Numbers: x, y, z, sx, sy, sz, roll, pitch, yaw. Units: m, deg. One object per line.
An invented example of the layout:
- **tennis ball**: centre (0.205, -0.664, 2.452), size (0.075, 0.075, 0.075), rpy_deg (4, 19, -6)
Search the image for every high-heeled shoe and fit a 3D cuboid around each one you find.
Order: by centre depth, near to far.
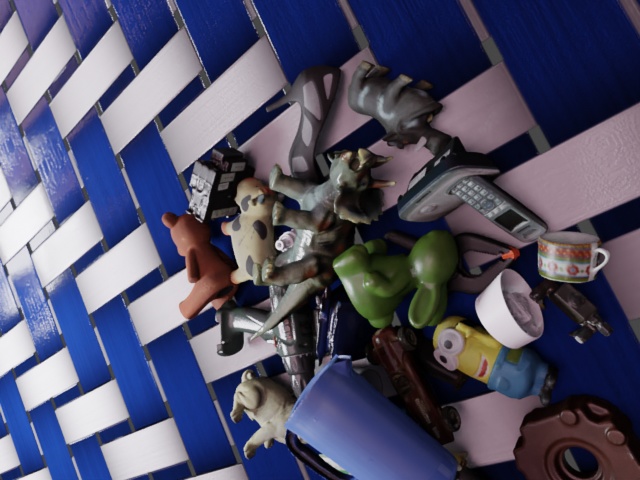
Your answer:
- **high-heeled shoe**: centre (0.007, -0.167, 0.926), size (0.145, 0.086, 0.248), rpy_deg (-22, 103, 4)

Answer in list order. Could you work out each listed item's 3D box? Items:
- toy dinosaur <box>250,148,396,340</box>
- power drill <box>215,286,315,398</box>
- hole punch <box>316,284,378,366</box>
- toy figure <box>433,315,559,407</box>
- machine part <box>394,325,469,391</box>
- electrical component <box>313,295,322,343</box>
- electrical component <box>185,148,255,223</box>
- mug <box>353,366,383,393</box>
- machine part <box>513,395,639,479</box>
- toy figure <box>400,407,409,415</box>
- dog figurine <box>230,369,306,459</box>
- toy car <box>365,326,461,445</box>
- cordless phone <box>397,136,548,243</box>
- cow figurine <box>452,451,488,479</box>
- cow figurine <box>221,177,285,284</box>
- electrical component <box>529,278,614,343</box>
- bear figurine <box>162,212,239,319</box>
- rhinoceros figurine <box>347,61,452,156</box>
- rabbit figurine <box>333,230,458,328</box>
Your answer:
- **toy dinosaur**: centre (-0.002, 0.005, 0.894), size (0.131, 0.192, 0.404), rpy_deg (-105, 25, -54)
- **power drill**: centre (-0.103, 0.187, 1.018), size (0.207, 0.086, 0.232), rpy_deg (-7, 86, 40)
- **hole punch**: centre (0.052, 0.142, 0.900), size (0.092, 0.116, 0.142), rpy_deg (14, 105, 24)
- **toy figure**: centre (0.252, 0.174, 0.787), size (0.180, 0.089, 0.082), rpy_deg (20, 94, 21)
- **machine part**: centre (0.175, 0.194, 0.867), size (0.139, 0.039, 0.084), rpy_deg (17, 99, 33)
- **electrical component**: centre (0.001, 0.144, 0.965), size (0.021, 0.063, 0.094), rpy_deg (-5, 86, -9)
- **electrical component**: centre (-0.187, -0.108, 1.020), size (0.058, 0.115, 0.134), rpy_deg (30, 113, 23)
- **mug**: centre (0.037, 0.265, 0.934), size (0.107, 0.109, 0.080), rpy_deg (-5, 105, 48)
- **machine part**: centre (0.362, 0.308, 0.745), size (0.180, 0.056, 0.179), rpy_deg (7, 102, 33)
- **toy figure**: centre (0.101, 0.334, 0.924), size (0.154, 0.064, 0.058), rpy_deg (-41, 51, 35)
- **dog figurine**: centre (-0.056, 0.312, 1.015), size (0.191, 0.121, 0.172), rpy_deg (-23, 87, 20)
- **toy car**: centre (0.142, 0.230, 0.842), size (0.089, 0.053, 0.202), rpy_deg (-32, 81, 35)
- **cordless phone**: centre (0.221, -0.045, 0.779), size (0.184, 0.089, 0.146), rpy_deg (36, 141, -7)
- **cow figurine**: centre (0.231, 0.391, 0.838), size (0.098, 0.068, 0.167), rpy_deg (-37, 79, 26)
- **cow figurine**: centre (-0.119, -0.021, 1.006), size (0.127, 0.085, 0.194), rpy_deg (-9, 89, 41)
- **electrical component**: centre (0.337, 0.095, 0.727), size (0.045, 0.078, 0.102), rpy_deg (-45, 76, 5)
- **bear figurine**: centre (-0.249, 0.040, 1.082), size (0.196, 0.120, 0.132), rpy_deg (51, 124, 19)
- **rhinoceros figurine**: centre (0.119, -0.199, 0.825), size (0.190, 0.073, 0.112), rpy_deg (37, 114, 24)
- **rabbit figurine**: centre (0.127, 0.054, 0.792), size (0.170, 0.121, 0.159), rpy_deg (-27, 73, 27)
